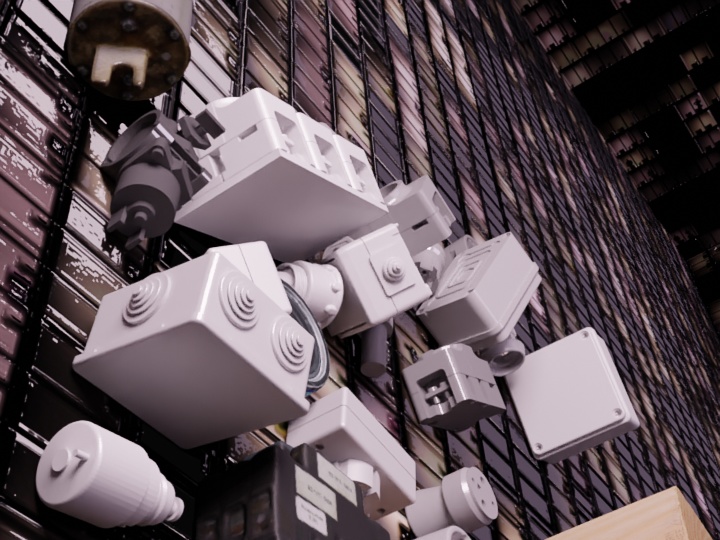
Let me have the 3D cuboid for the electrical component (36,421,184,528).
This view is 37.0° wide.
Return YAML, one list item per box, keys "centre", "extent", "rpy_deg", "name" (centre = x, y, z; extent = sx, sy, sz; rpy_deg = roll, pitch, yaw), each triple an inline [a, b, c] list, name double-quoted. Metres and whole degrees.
- centre: [-0.111, 0.098, 0.493]
  extent: [0.078, 0.040, 0.040]
  rpy_deg: [39, 29, -45]
  name: "electrical component"

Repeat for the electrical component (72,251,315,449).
- centre: [-0.082, 0.042, 0.554]
  extent: [0.099, 0.100, 0.048]
  rpy_deg: [45, 38, -36]
  name: "electrical component"

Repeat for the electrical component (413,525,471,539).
- centre: [0.053, 0.205, 0.729]
  extent: [0.055, 0.047, 0.055]
  rpy_deg: [49, 24, -30]
  name: "electrical component"

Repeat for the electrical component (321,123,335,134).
- centre: [-0.035, -0.077, 0.885]
  extent: [0.080, 0.051, 0.080]
  rpy_deg: [49, 24, -30]
  name: "electrical component"

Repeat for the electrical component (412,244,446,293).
- centre: [0.060, -0.001, 1.029]
  extent: [0.040, 0.040, 0.046]
  rpy_deg: [52, 27, -23]
  name: "electrical component"

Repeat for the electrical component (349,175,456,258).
- centre: [0.028, -0.040, 0.931]
  extent: [0.055, 0.089, 0.050]
  rpy_deg: [56, 21, -13]
  name: "electrical component"

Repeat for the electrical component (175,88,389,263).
- centre: [-0.060, -0.063, 0.755]
  extent: [0.150, 0.089, 0.061]
  rpy_deg: [22, 43, -59]
  name: "electrical component"

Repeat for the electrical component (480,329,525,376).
- centre: [0.141, 0.076, 1.111]
  extent: [0.066, 0.048, 0.055]
  rpy_deg: [40, 21, -44]
  name: "electrical component"

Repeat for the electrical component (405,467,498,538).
- centre: [0.067, 0.174, 0.792]
  extent: [0.045, 0.055, 0.045]
  rpy_deg: [49, 24, -30]
  name: "electrical component"

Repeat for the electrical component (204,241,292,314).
- centre: [-0.092, 0.022, 0.616]
  extent: [0.077, 0.066, 0.047]
  rpy_deg: [-10, 69, -38]
  name: "electrical component"

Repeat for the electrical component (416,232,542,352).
- centre: [0.116, 0.025, 1.027]
  extent: [0.057, 0.078, 0.113]
  rpy_deg: [53, 44, -14]
  name: "electrical component"

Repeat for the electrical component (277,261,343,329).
- centre: [-0.046, 0.014, 0.755]
  extent: [0.062, 0.048, 0.048]
  rpy_deg: [17, 45, -38]
  name: "electrical component"

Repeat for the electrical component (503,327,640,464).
- centre: [0.220, 0.133, 1.130]
  extent: [0.056, 0.109, 0.108]
  rpy_deg: [33, 34, -57]
  name: "electrical component"

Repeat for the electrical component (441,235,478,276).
- centre: [0.104, -0.002, 1.119]
  extent: [0.055, 0.047, 0.055]
  rpy_deg: [49, 24, -30]
  name: "electrical component"

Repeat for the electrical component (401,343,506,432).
- centre: [0.080, 0.100, 0.926]
  extent: [0.089, 0.050, 0.055]
  rpy_deg: [24, 41, -58]
  name: "electrical component"

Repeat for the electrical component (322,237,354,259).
- centre: [0.000, 0.000, 0.884]
  extent: [0.065, 0.044, 0.044]
  rpy_deg: [34, 33, -42]
  name: "electrical component"

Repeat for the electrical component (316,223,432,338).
- centre: [0.004, 0.010, 0.800]
  extent: [0.061, 0.061, 0.096]
  rpy_deg: [64, -22, 1]
  name: "electrical component"

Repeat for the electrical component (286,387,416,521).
- centre: [-0.006, 0.133, 0.685]
  extent: [0.083, 0.047, 0.075]
  rpy_deg: [50, 23, -27]
  name: "electrical component"
